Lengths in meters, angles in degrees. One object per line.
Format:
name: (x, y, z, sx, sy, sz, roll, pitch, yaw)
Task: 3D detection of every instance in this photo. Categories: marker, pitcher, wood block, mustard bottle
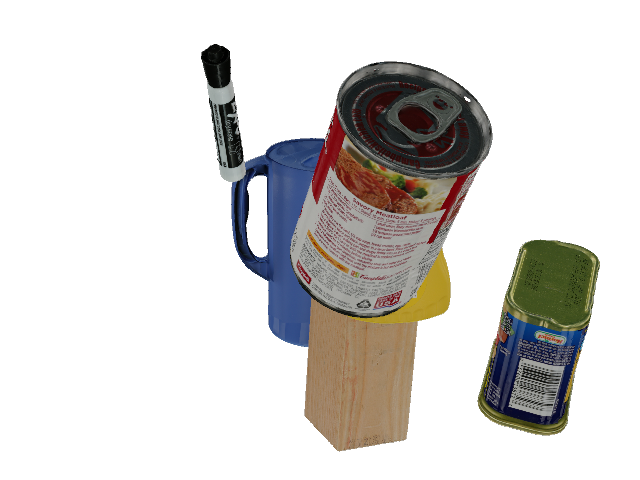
marker: (-0.066, -0.086, 0.730, 0.020, 0.020, 0.121, 0, -38, 3)
pitcher: (-0.016, 0.003, 1.306, 0.149, 0.243, 0.144, 16, 25, 28)
wood block: (0.045, 0.112, 1.164, 0.090, 0.206, 0.091, -5, 19, -24)
mustard bottle: (0.064, -0.022, 0.912, 0.096, 0.192, 0.058, -2, 30, 1)

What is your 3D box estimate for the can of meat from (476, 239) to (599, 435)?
can of meat: (0.140, 0.058, 0.680, 0.057, 0.084, 0.102, 14, 32, 12)

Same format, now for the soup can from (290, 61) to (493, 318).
soup can: (0.029, -0.020, 0.483, 0.068, 0.068, 0.102, 0, -39, -17)
